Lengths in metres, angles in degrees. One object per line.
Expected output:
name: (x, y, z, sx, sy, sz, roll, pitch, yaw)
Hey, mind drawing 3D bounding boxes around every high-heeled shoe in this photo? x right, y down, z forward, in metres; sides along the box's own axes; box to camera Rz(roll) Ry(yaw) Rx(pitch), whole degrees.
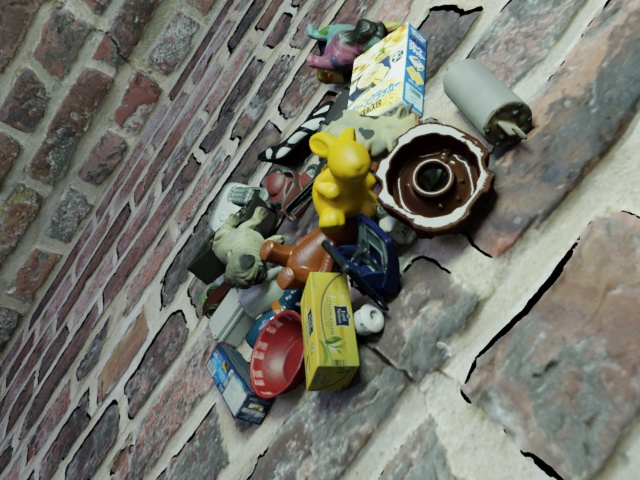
high-heeled shoe: (-0.059, -0.255, 1.291, 0.249, 0.086, 0.145, 6, 88, 38)

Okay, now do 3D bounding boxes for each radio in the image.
radio: (-0.206, -0.001, 1.271, 0.229, 0.073, 0.131, -36, 20, 30)

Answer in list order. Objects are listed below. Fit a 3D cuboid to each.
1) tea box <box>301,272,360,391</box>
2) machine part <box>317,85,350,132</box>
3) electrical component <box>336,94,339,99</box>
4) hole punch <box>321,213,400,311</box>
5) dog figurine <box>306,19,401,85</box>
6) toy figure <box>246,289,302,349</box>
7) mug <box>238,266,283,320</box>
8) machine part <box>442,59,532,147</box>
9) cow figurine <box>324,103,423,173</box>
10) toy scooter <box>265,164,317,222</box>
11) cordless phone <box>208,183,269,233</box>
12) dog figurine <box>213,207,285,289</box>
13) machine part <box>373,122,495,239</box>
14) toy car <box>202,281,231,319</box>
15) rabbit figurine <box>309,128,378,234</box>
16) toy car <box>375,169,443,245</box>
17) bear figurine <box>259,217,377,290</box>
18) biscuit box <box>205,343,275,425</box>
tea box: (0.012, 0.147, 0.872, 0.098, 0.068, 0.170, 106, 164, -49)
machine part: (0.045, -0.272, 1.187, 0.039, 0.084, 0.139, 62, -131, -80)
electrical component: (0.056, -0.317, 1.255, 0.063, 0.021, 0.094, -60, 33, 3)
hole punch: (0.079, 0.031, 0.873, 0.092, 0.115, 0.142, -42, 37, -3)
dog figurine: (0.085, -0.437, 1.240, 0.219, 0.191, 0.108, 1, 80, 22)
toy figure: (-0.084, 0.151, 1.054, 0.154, 0.064, 0.058, -48, -3, 11)
mug: (-0.103, 0.099, 1.111, 0.107, 0.080, 0.110, -36, 30, 18)
machine part: (0.260, -0.220, 0.848, 0.079, 0.079, 0.243, -46, 34, 22)
cow figurine: (0.104, -0.194, 0.990, 0.195, 0.085, 0.127, 24, 81, 39)
toy scooter: (-0.068, -0.102, 1.215, 0.184, 0.075, 0.135, 2, 67, 50)
cordless phone: (-0.188, -0.070, 1.350, 0.184, 0.088, 0.146, 5, 69, 51)
dog figurine: (-0.175, 0.037, 1.090, 0.172, 0.121, 0.191, -30, 20, 31)
machine part: (0.173, -0.089, 0.815, 0.179, 0.056, 0.179, -5, 71, 16)
toy car: (-0.202, 0.108, 1.253, 0.202, 0.053, 0.089, -44, 31, 17)
rabbit figurine: (0.047, -0.112, 0.896, 0.173, 0.122, 0.162, 99, 161, -70)
toy car: (0.155, -0.091, 0.893, 0.056, 0.073, 0.201, 11, 74, 53)
bear figurine: (0.001, -0.003, 0.997, 0.195, 0.132, 0.120, -53, 49, 22)
biscuit box: (-0.163, 0.278, 1.059, 0.059, 0.062, 0.203, -61, 32, 2)
